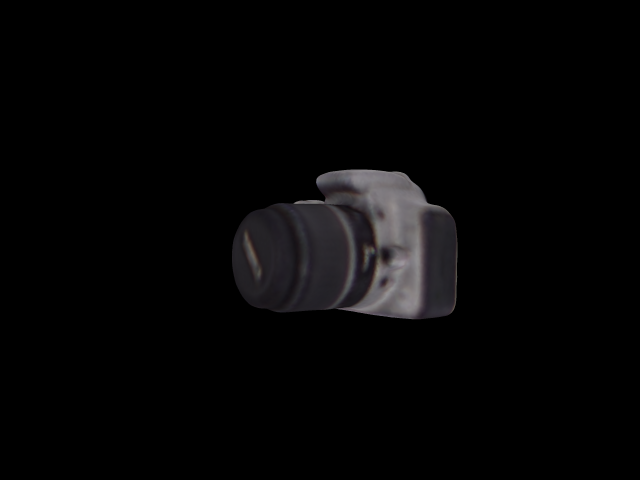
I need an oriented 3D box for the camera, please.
[{"bbox_3d":[0.004,0.001,0.400,0.137,0.101,0.142,0,0,-37],"label":"camera"}]
